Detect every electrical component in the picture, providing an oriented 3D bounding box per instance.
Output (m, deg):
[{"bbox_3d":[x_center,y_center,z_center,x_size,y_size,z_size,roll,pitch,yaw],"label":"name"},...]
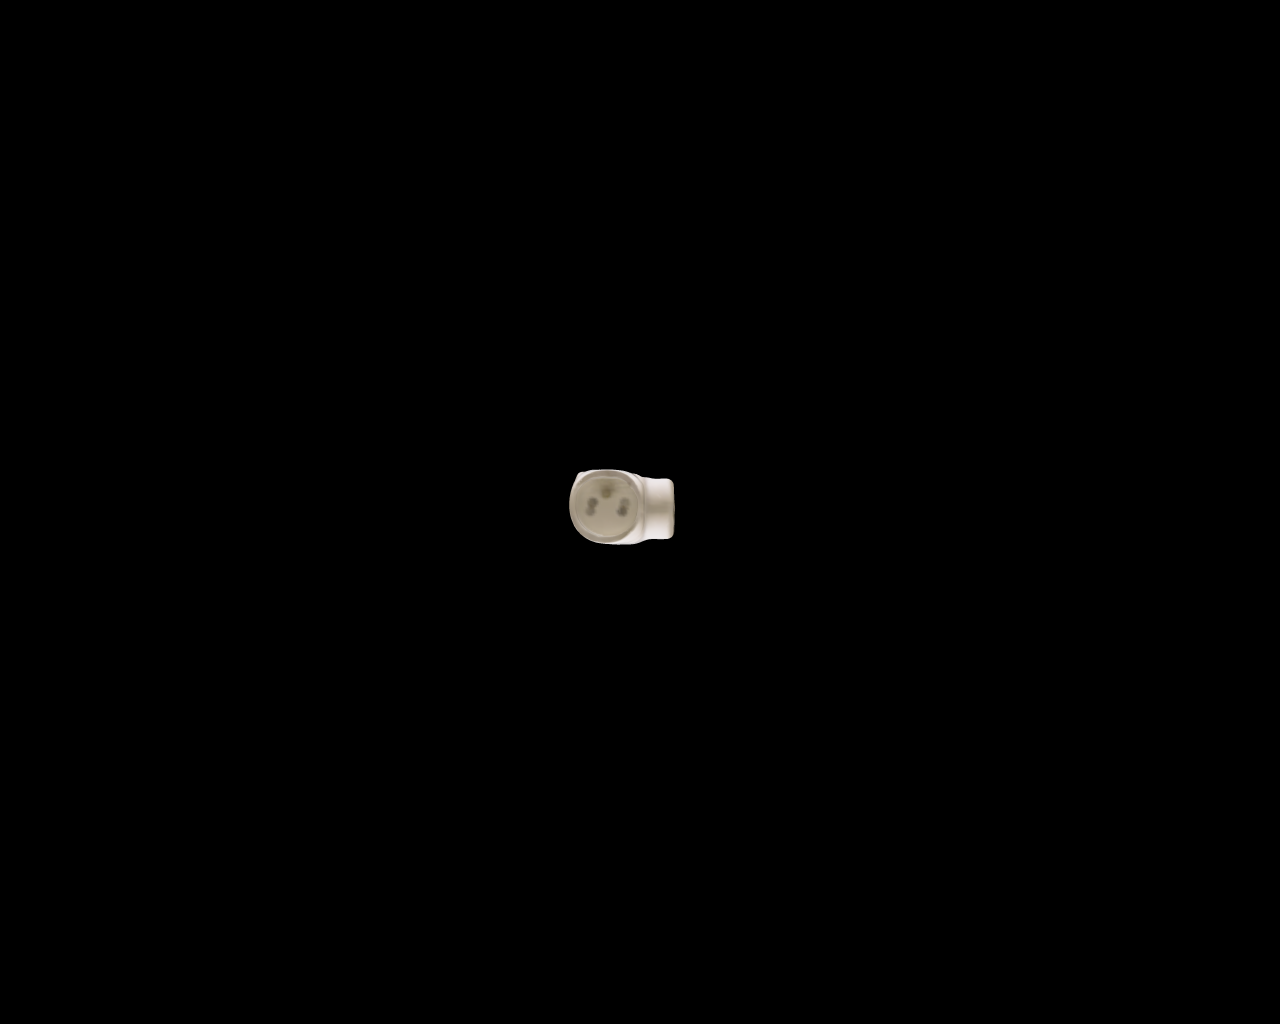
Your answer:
[{"bbox_3d":[0.001,-0.003,0.650,0.079,0.044,0.077,0,-2,4],"label":"electrical component"}]
